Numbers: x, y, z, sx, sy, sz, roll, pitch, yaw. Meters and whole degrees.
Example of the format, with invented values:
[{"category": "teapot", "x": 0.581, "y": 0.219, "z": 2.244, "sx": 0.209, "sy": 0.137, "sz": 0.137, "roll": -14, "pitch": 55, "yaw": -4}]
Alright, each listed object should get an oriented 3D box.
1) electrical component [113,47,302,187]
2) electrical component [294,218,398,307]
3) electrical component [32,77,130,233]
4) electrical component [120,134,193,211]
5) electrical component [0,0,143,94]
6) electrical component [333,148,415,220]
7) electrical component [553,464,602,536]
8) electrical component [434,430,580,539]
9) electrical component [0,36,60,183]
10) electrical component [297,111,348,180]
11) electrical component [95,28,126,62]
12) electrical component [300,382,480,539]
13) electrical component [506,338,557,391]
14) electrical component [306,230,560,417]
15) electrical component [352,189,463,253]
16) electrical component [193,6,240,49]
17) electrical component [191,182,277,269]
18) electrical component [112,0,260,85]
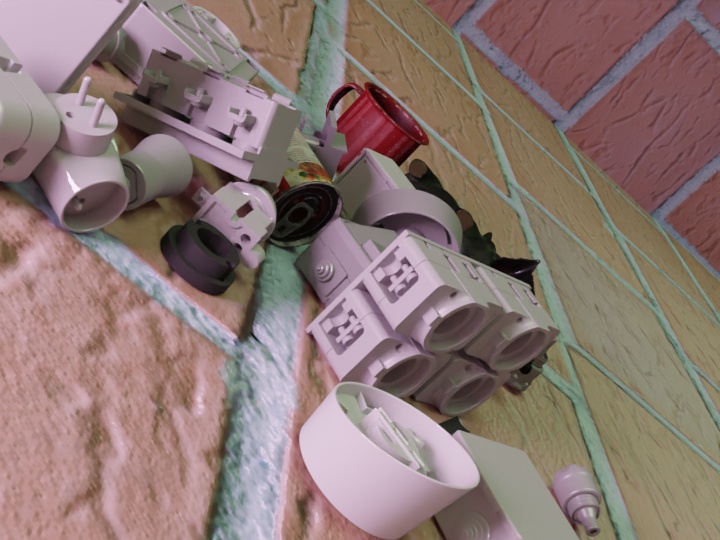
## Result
[{"category": "electrical component", "x": -0.108, "y": -0.115, "z": 0.792, "sx": 0.121, "sy": 0.063, "sz": 0.079, "roll": 26, "pitch": 10, "yaw": 24}, {"category": "electrical component", "x": 0.000, "y": 0.000, "z": 0.851, "sx": 0.096, "sy": 0.061, "sz": 0.061, "roll": 16, "pitch": 34, "yaw": -56}, {"category": "electrical component", "x": -0.166, "y": -0.076, "z": 0.632, "sx": 0.044, "sy": 0.079, "sz": 0.077, "roll": -10, "pitch": 54, "yaw": -42}, {"category": "electrical component", "x": -0.144, "y": -0.063, "z": 0.711, "sx": 0.044, "sy": 0.044, "sz": 0.065, "roll": 45, "pitch": 23, "yaw": -1}, {"category": "electrical component", "x": -0.199, "y": -0.163, "z": 0.691, "sx": 0.078, "sy": 0.113, "sz": 0.057, "roll": 40, "pitch": 16, "yaw": -15}, {"category": "electrical component", "x": 0.024, "y": -0.058, "z": 1.026, "sx": 0.061, "sy": 0.062, "sz": 0.096, "roll": 16, "pitch": 34, "yaw": -56}, {"category": "electrical component", "x": 0.181, "y": 0.190, "z": 0.876, "sx": 0.035, "sy": 0.035, "sz": 0.061, "roll": 34, "pitch": 23, "yaw": -29}, {"category": "electrical component", "x": 0.092, "y": 0.163, "z": 0.720, "sx": 0.100, "sy": 0.048, "sz": 0.099, "roll": 25, "pitch": 27, "yaw": -46}, {"category": "electrical component", "x": -0.221, "y": -0.097, "z": 0.596, "sx": 0.095, "sy": 0.054, "sz": 0.059, "roll": 51, "pitch": 19, "yaw": 16}, {"category": "electrical component", "x": -0.049, "y": -0.102, "z": 0.954, "sx": 0.064, "sy": 0.081, "sz": 0.042, "roll": 16, "pitch": 26, "yaw": -12}, {"category": "electrical component", "x": -0.211, "y": -0.181, "z": 0.829, "sx": 0.035, "sy": 0.035, "sz": 0.061, "roll": 51, "pitch": 22, "yaw": 18}, {"category": "electrical component", "x": 0.015, "y": 0.110, "z": 0.644, "sx": 0.099, "sy": 0.064, "sz": 0.099, "roll": 39, "pitch": 19, "yaw": -17}, {"category": "electrical component", "x": 0.158, "y": 0.080, "z": 1.017, "sx": 0.048, "sy": 0.062, "sz": 0.048, "roll": 40, "pitch": 19, "yaw": -17}, {"category": "electrical component", "x": 0.064, "y": 0.048, "z": 0.813, "sx": 0.186, "sy": 0.105, "sz": 0.060, "roll": 20, "pitch": 31, "yaw": -52}, {"category": "electrical component", "x": 0.040, "y": -0.023, "z": 0.938, "sx": 0.099, "sy": 0.099, "sz": 0.064, "roll": 39, "pitch": 26, "yaw": -19}, {"category": "electrical component", "x": -0.148, "y": -0.209, "z": 1.002, "sx": 0.055, "sy": 0.047, "sz": 0.055, "roll": 40, "pitch": 19, "yaw": -17}, {"category": "electrical component", "x": -0.088, "y": -0.035, "z": 0.763, "sx": 0.066, "sy": 0.048, "sz": 0.055, "roll": 44, "pitch": 26, "yaw": -3}, {"category": "electrical component", "x": -0.150, "y": -0.180, "z": 0.921, "sx": 0.109, "sy": 0.056, "sz": 0.108, "roll": 42, "pitch": 19, "yaw": -10}]
